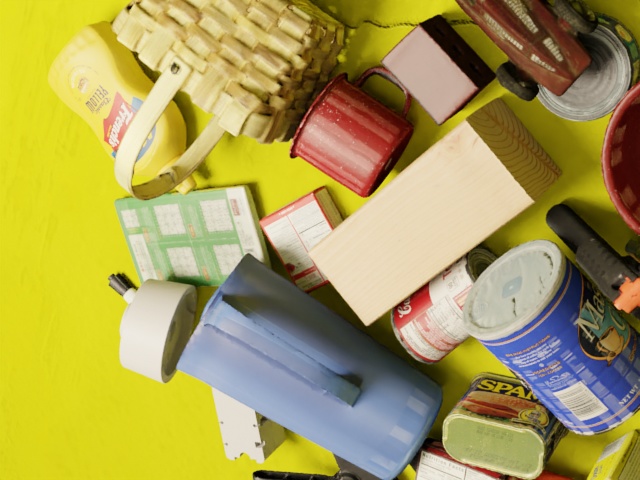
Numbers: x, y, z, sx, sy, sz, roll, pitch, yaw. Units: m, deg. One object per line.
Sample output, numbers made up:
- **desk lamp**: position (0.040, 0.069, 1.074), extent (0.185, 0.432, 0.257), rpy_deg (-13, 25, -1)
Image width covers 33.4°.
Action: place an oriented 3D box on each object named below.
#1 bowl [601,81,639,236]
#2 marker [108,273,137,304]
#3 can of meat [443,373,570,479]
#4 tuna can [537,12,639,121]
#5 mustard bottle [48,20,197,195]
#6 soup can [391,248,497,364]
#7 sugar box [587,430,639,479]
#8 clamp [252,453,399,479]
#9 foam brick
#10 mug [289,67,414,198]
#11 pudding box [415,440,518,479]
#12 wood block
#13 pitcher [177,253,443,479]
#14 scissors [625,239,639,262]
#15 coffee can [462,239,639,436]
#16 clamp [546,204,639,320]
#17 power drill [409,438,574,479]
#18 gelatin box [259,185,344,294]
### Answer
- **bowl**: position (0.308, -0.068, 0.838), extent (0.162, 0.055, 0.162), rpy_deg (11, 114, 26)
- **marker**: position (-0.194, 0.081, 1.204), extent (0.121, 0.020, 0.020), rpy_deg (42, 124, 9)
- **can of meat**: position (0.173, 0.173, 0.993), extent (0.102, 0.083, 0.057), rpy_deg (9, 113, 26)
- **tuna can**: position (0.216, -0.141, 0.873), extent (0.086, 0.033, 0.086), rpy_deg (11, 114, 26)
- **mustard bottle**: position (-0.193, -0.125, 1.098), extent (0.191, 0.058, 0.096), rpy_deg (50, 124, 3)
- **soup can**: position (0.124, 0.061, 0.986), extent (0.068, 0.068, 0.102), rpy_deg (51, 124, 3)
- **sugar box**: position (0.314, 0.261, 0.943), extent (0.176, 0.093, 0.048), rpy_deg (50, 126, 4)
- **clamp**: position (0.028, 0.241, 1.117), extent (0.171, 0.039, 0.120), rpy_deg (27, 108, -4)
- **foam brick**: position (0.103, -0.148, 0.924), extent (0.078, 0.052, 0.051), rpy_deg (48, 125, 3)
- **mug**: position (0.038, -0.101, 0.967), extent (0.081, 0.093, 0.117), rpy_deg (34, 86, 8)
- **pudding box**: position (0.131, 0.258, 1.008), extent (0.090, 0.039, 0.113), rpy_deg (17, 102, 35)
- **wood block**: position (0.099, -0.023, 0.953), extent (0.206, 0.090, 0.091), rpy_deg (-41, 87, 34)
- **pitcher**: position (-0.007, 0.127, 1.027), extent (0.243, 0.149, 0.145), rpy_deg (31, 127, 2)
- **scissors**: position (0.327, 0.058, 0.891), extent (0.201, 0.096, 0.016), rpy_deg (36, 97, -21)
- **coffee can**: position (0.203, 0.083, 0.901), extent (0.103, 0.102, 0.140), rpy_deg (-31, 115, 35)
- **clamp**: position (0.234, 0.027, 0.841), extent (0.165, 0.209, 0.036), rpy_deg (43, 102, 15)
- **power drill**: position (0.162, 0.298, 1.048), extent (0.185, 0.057, 0.188), rpy_deg (12, 104, 32)
- **gelatin box**: position (-0.007, 0.001, 1.060), extent (0.073, 0.030, 0.089), rpy_deg (-27, 95, 33)
